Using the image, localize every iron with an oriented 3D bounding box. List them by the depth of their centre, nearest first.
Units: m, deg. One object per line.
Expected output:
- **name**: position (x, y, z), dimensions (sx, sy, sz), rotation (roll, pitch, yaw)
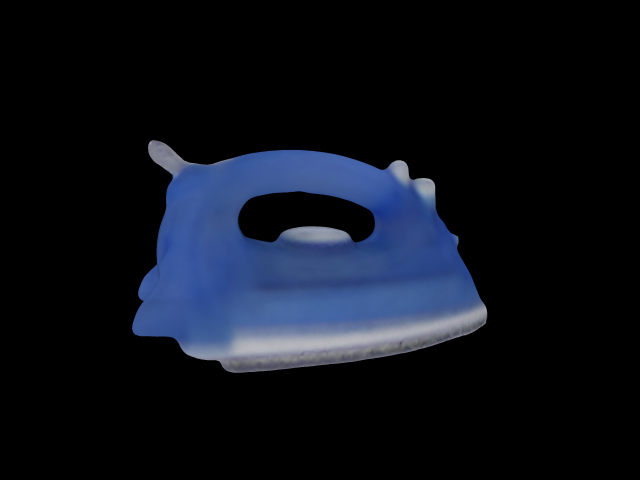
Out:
- **iron**: position (0.004, 0.001, 0.400), dimensions (0.259, 0.141, 0.118), rotation (-3, 11, -16)
